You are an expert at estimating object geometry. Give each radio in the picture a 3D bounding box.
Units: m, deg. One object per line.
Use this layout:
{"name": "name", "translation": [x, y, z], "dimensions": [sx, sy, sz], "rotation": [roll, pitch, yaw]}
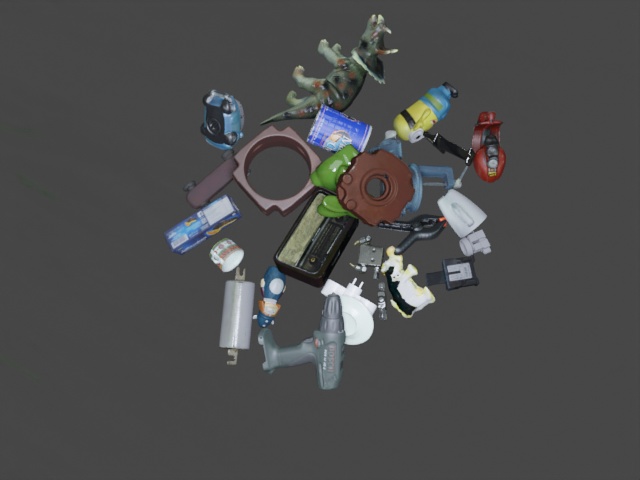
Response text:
{"name": "radio", "translation": [-0.003, -0.004, 1.333], "dimensions": [0.131, 0.073, 0.229], "rotation": [26, 72, 15]}

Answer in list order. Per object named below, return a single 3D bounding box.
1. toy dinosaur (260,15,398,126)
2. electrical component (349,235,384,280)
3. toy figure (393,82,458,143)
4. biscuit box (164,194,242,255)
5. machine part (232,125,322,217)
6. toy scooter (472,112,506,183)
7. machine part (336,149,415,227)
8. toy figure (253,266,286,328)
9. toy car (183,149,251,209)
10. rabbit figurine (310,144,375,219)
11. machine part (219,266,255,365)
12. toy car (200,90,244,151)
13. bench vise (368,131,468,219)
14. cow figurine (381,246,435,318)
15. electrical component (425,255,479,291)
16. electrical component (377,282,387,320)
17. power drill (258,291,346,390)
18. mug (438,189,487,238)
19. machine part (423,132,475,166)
{"name": "toy dinosaur", "translation": [0.037, -0.404, 1.426], "dimensions": [0.192, 0.131, 0.405], "rotation": [40, 93, 17]}
{"name": "electrical component", "translation": [0.119, 0.041, 1.335], "dimensions": [0.078, 0.045, 0.102], "rotation": [13, 80, 15]}
{"name": "toy figure", "translation": [0.269, -0.327, 1.377], "dimensions": [0.180, 0.082, 0.089], "rotation": [-47, 54, 5]}
{"name": "biscuit box", "translation": [-0.311, -0.039, 1.426], "dimensions": [0.203, 0.062, 0.059], "rotation": [-32, 74, 3]}
{"name": "machine part", "translation": [-0.109, -0.176, 1.391], "dimensions": [0.201, 0.087, 0.201], "rotation": [-42, 84, -10]}
{"name": "toy scooter", "translation": [0.410, -0.237, 1.300], "dimensions": [0.075, 0.135, 0.184], "rotation": [-3, 78, 8]}
{"name": "machine part", "translation": [0.129, -0.119, 1.222], "dimensions": [0.179, 0.056, 0.179], "rotation": [0, 92, -9]}
{"name": "toy figure", "translation": [-0.126, 0.144, 1.348], "dimensions": [0.064, 0.057, 0.154], "rotation": [11, 78, 2]}
{"name": "toy car", "translation": [-0.276, -0.161, 1.454], "dimensions": [0.202, 0.053, 0.089], "rotation": [-42, 88, -2]}
{"name": "rabbit figurine", "translation": [0.066, -0.118, 1.282], "dimensions": [0.159, 0.121, 0.170], "rotation": [-33, 80, -15]}
{"name": "machine part", "translation": [-0.207, 0.188, 1.346], "dimensions": [0.079, 0.079, 0.243], "rotation": [0, 77, 11]}
{"name": "toy car", "translation": [-0.257, -0.333, 1.461], "dimensions": [0.109, 0.161, 0.103], "rotation": [21, 37, 21]}
{"name": "bench vise", "translation": [0.232, -0.162, 1.330], "dimensions": [0.241, 0.128, 0.223], "rotation": [0, 68, -10]}
{"name": "cow figurine", "translation": [0.194, 0.100, 1.298], "dimensions": [0.098, 0.068, 0.167], "rotation": [-37, 72, 7]}
{"name": "electrical component", "translation": [0.315, 0.082, 1.288], "dimensions": [0.119, 0.047, 0.075], "rotation": [-6, 75, 7]}
{"name": "electrical component", "translation": [0.150, 0.146, 1.294], "dimensions": [0.021, 0.063, 0.094], "rotation": [-3, 75, 10]}
{"name": "power drill", "translation": [-0.038, 0.241, 1.281], "dimensions": [0.207, 0.086, 0.231], "rotation": [-6, 97, 9]}
{"name": "mug", "translation": [0.330, -0.067, 1.279], "dimensions": [0.107, 0.109, 0.081], "rotation": [47, 109, 5]}
{"name": "machine part", "translation": [0.322, -0.227, 1.327], "dimensions": [0.139, 0.084, 0.039], "rotation": [38, 94, 39]}
